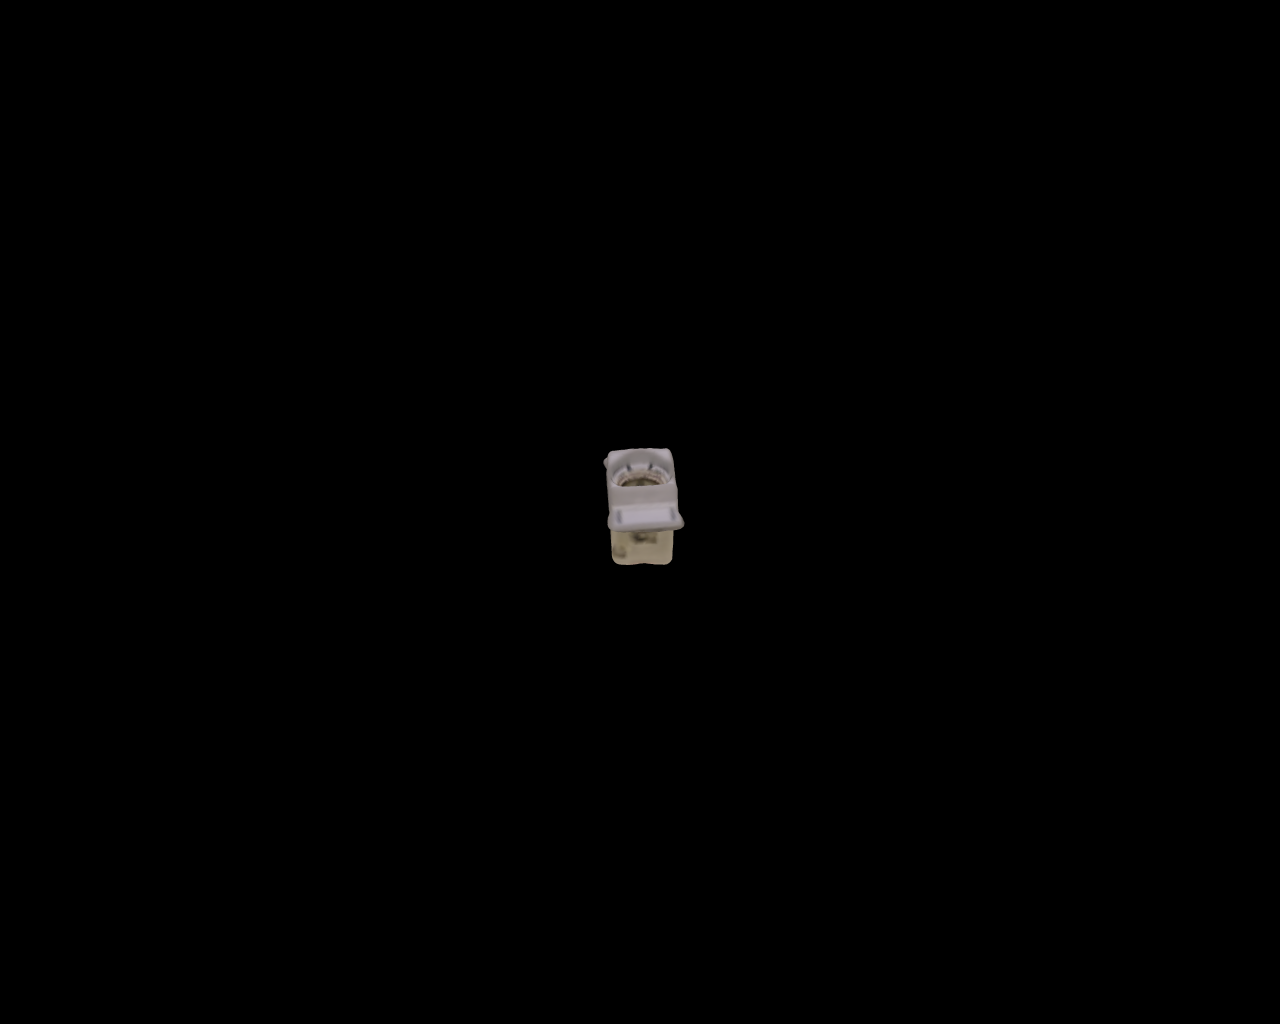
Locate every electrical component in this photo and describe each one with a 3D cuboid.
[{"bbox_3d":[0.001,-0.003,0.650,0.042,0.063,0.081,-1,35,-2],"label":"electrical component"}]
